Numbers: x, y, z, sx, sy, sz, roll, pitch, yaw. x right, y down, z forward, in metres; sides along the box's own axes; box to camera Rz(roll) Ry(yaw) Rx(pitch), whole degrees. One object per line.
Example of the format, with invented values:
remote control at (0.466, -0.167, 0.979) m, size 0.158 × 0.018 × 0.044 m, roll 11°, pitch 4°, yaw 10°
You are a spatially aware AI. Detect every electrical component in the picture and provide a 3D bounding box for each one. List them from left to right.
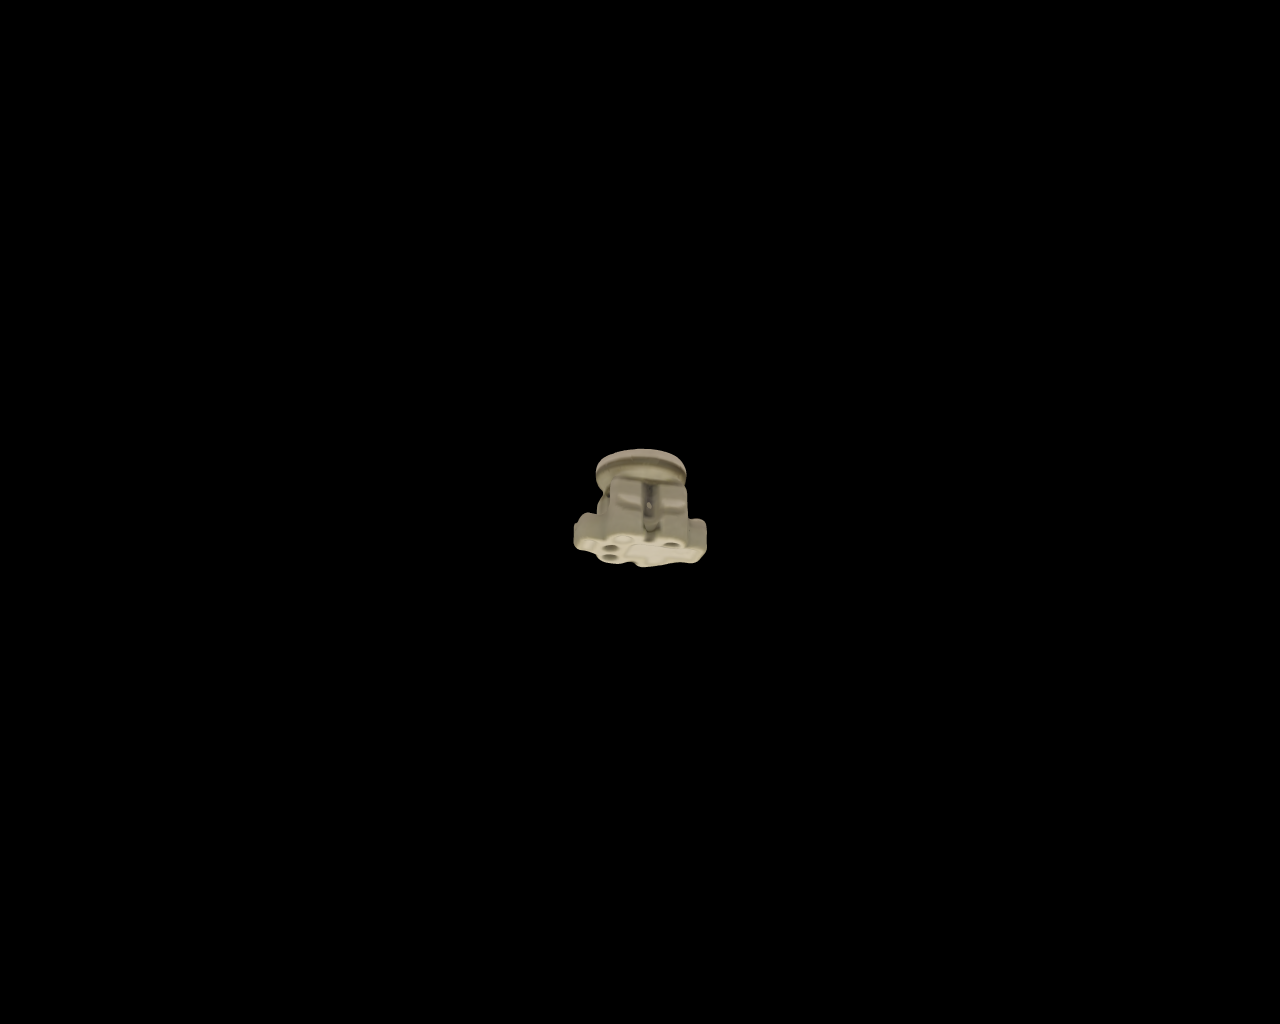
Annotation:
electrical component at (0.001, -0.003, 0.650) m, size 0.078 × 0.057 × 0.058 m, roll 6°, pitch -24°, yaw -14°
